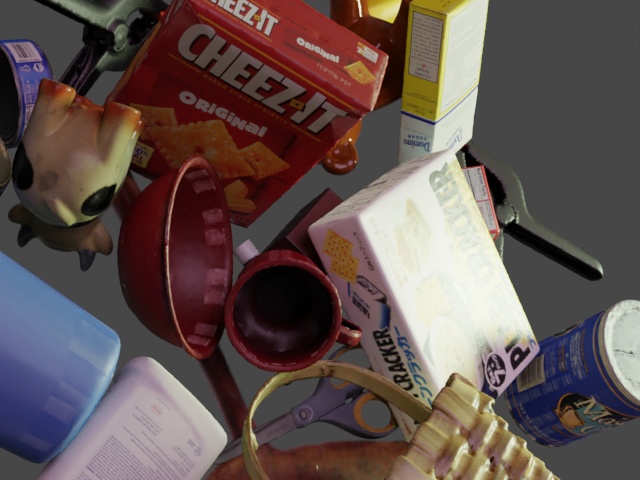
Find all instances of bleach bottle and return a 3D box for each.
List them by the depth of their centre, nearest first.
[{"bbox_3d":[-0.175,0.201,0.742,0.102,0.068,0.250,45,53,-5],"label":"bleach bottle"}]

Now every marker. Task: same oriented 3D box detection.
[{"bbox_3d":[-0.033,0.052,0.935,0.121,0.020,0.020,52,51,0],"label":"marker"}]

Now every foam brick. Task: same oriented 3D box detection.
[{"bbox_3d":[-0.006,0.001,0.956,0.051,0.053,0.078,45,51,-6],"label":"foam brick"}]

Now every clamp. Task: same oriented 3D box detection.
[{"bbox_3d":[-0.187,-0.183,0.906,0.039,0.120,0.171,22,43,17],"label":"clamp"},{"bbox_3d":[0.193,-0.019,1.099,0.164,0.036,0.210,-14,72,-28],"label":"clamp"}]

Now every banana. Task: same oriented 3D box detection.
[{"bbox_3d":[0.087,-0.285,1.175,0.069,0.037,0.197,24,53,1],"label":"banana"}]

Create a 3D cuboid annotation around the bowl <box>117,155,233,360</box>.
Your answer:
[{"bbox_3d":[-0.117,0.014,0.844,0.055,0.162,0.162,-2,60,12],"label":"bowl"}]

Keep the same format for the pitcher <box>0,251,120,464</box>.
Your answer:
[{"bbox_3d":[-0.263,0.055,0.715,0.242,0.145,0.149,35,68,-17],"label":"pitcher"}]

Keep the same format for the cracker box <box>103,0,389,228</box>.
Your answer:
[{"bbox_3d":[-0.074,-0.110,0.865,0.164,0.214,0.072,28,53,-18],"label":"cracker box"}]

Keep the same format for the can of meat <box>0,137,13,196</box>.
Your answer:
[{"bbox_3d":[-0.277,-0.062,0.796,0.057,0.084,0.102,-23,81,-38],"label":"can of meat"}]

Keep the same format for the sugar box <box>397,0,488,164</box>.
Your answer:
[{"bbox_3d":[0.117,-0.158,1.019,0.048,0.176,0.093,25,44,24],"label":"sugar box"}]

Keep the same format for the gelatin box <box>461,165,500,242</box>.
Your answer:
[{"bbox_3d":[0.125,-0.030,1.050,0.089,0.030,0.073,-9,70,-7],"label":"gelatin box"}]

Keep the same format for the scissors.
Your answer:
[{"bbox_3d":[0.001,0.160,0.903,0.096,0.016,0.201,50,51,-1],"label":"scissors"}]

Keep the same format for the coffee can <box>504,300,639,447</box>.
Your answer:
[{"bbox_3d":[0.256,0.128,1.002,0.102,0.141,0.103,14,60,-26],"label":"coffee can"}]

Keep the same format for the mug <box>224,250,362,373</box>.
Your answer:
[{"bbox_3d":[-0.020,0.057,0.878,0.117,0.081,0.093,20,98,-6],"label":"mug"}]

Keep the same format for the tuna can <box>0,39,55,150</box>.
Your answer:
[{"bbox_3d":[-0.241,-0.116,0.845,0.033,0.086,0.086,-12,74,-37],"label":"tuna can"}]
